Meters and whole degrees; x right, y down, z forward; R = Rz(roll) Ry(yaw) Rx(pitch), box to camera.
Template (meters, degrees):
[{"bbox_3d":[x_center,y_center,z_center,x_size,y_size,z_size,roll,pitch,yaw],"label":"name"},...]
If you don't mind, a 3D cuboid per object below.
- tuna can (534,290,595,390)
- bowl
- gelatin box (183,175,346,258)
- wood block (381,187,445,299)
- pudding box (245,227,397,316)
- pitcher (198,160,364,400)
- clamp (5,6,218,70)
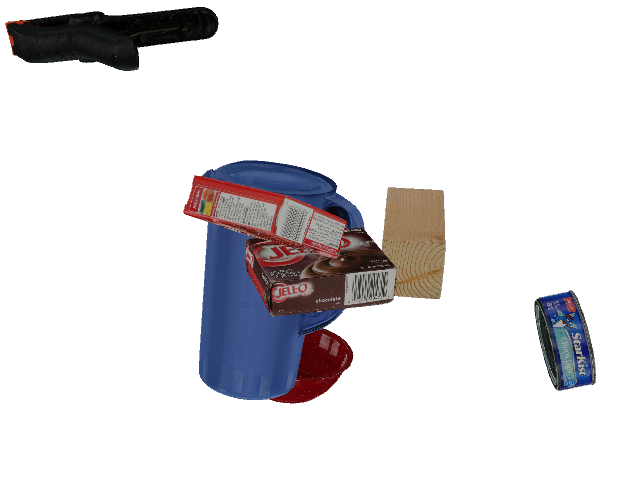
[{"bbox_3d":[0.217,0.089,0.950,0.034,0.086,0.086,-12,-1,4],"label":"tuna can"},{"bbox_3d":[-0.041,0.161,1.362,0.162,0.055,0.162,5,21,-2],"label":"bowl"},{"bbox_3d":[-0.035,-0.014,0.707,0.073,0.030,0.089,15,-3,30],"label":"gelatin box"},{"bbox_3d":[0.139,0.000,1.605,0.091,0.090,0.206,4,25,4],"label":"wood block"},{"bbox_3d":[-0.001,0.025,0.924,0.113,0.039,0.090,-4,25,-17],"label":"pudding box"},{"bbox_3d":[-0.054,0.044,1.136,0.144,0.243,0.149,0,18,-24],"label":"pitcher"},{"bbox_3d":[-0.168,-0.161,0.834,0.172,0.039,0.120,13,23,34],"label":"clamp"}]
